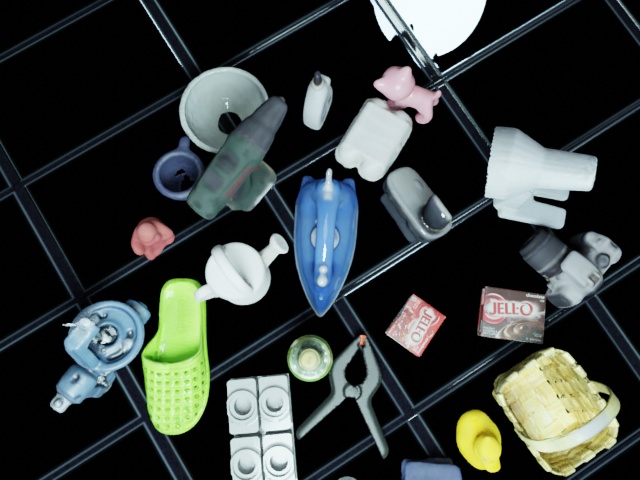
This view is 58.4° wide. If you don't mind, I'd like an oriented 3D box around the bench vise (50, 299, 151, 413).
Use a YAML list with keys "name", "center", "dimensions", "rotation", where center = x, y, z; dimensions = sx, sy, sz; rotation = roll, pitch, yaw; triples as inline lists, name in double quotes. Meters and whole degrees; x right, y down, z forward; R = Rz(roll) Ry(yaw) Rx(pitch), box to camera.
- name: "bench vise"
  center: [-0.366, 0.192, 0.934]
  dimensions: [0.121, 0.220, 0.207]
  rotation: [15, 81, 2]

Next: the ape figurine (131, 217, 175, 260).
- name: "ape figurine"
  center: [-0.306, -0.008, 1.031]
  dimensions: [0.078, 0.092, 0.076]
  rotation: [-6, 81, -1]

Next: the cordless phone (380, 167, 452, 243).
- name: "cordless phone"
  center: [0.178, -0.073, 1.000]
  dimensions: [0.094, 0.185, 0.147]
  rotation: [-37, 83, -6]

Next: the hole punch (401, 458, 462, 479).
- name: "hole punch"
  center: [0.188, 0.429, 0.966]
  dimensions: [0.101, 0.091, 0.109]
  rotation: [-2, 81, -1]

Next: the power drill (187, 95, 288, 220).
- name: "power drill"
  center: [-0.132, -0.128, 0.994]
  dimensions: [0.075, 0.208, 0.230]
  rotation: [37, 82, 6]

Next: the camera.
- name: "camera"
  center: [0.443, 0.030, 1.029]
  dimensions: [0.137, 0.101, 0.143]
  rotation: [42, 83, 6]

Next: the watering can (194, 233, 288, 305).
- name: "watering can"
  center: [-0.137, 0.049, 0.972]
  dimensions: [0.101, 0.194, 0.173]
  rotation: [35, 82, 5]

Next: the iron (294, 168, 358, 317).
- name: "iron"
  center: [0.009, 0.004, 1.008]
  dimensions: [0.118, 0.141, 0.258]
  rotation: [3, 81, 0]

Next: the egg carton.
- name: "egg carton"
  center: [0.103, -0.189, 1.077]
  dimensions: [0.107, 0.069, 0.150]
  rotation: [29, 82, 4]

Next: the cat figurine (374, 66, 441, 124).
- name: "cat figurine"
  center: [0.164, -0.281, 1.068]
  dimensions: [0.127, 0.118, 0.067]
  rotation: [18, 81, 3]

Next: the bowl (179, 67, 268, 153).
- name: "bowl"
  center: [-0.174, -0.234, 1.078]
  dimensions: [0.167, 0.075, 0.167]
  rotation: [0, 81, -1]

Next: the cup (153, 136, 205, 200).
- name: "cup"
  center: [-0.247, -0.123, 1.049]
  dimensions: [0.091, 0.095, 0.118]
  rotation: [5, 81, 1]

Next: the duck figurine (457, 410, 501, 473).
- name: "duck figurine"
  center: [0.280, 0.348, 0.983]
  dimensions: [0.077, 0.086, 0.104]
  rotation: [-15, 81, -3]

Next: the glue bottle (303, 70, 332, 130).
- name: "glue bottle"
  center: [-0.003, -0.264, 1.035]
  dimensions: [0.037, 0.173, 0.078]
  rotation: [22, 81, 3]

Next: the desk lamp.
- name: "desk lamp"
  center: [0.368, -0.108, 0.993]
  dimensions: [0.203, 0.213, 0.118]
  rotation: [12, 81, 2]
